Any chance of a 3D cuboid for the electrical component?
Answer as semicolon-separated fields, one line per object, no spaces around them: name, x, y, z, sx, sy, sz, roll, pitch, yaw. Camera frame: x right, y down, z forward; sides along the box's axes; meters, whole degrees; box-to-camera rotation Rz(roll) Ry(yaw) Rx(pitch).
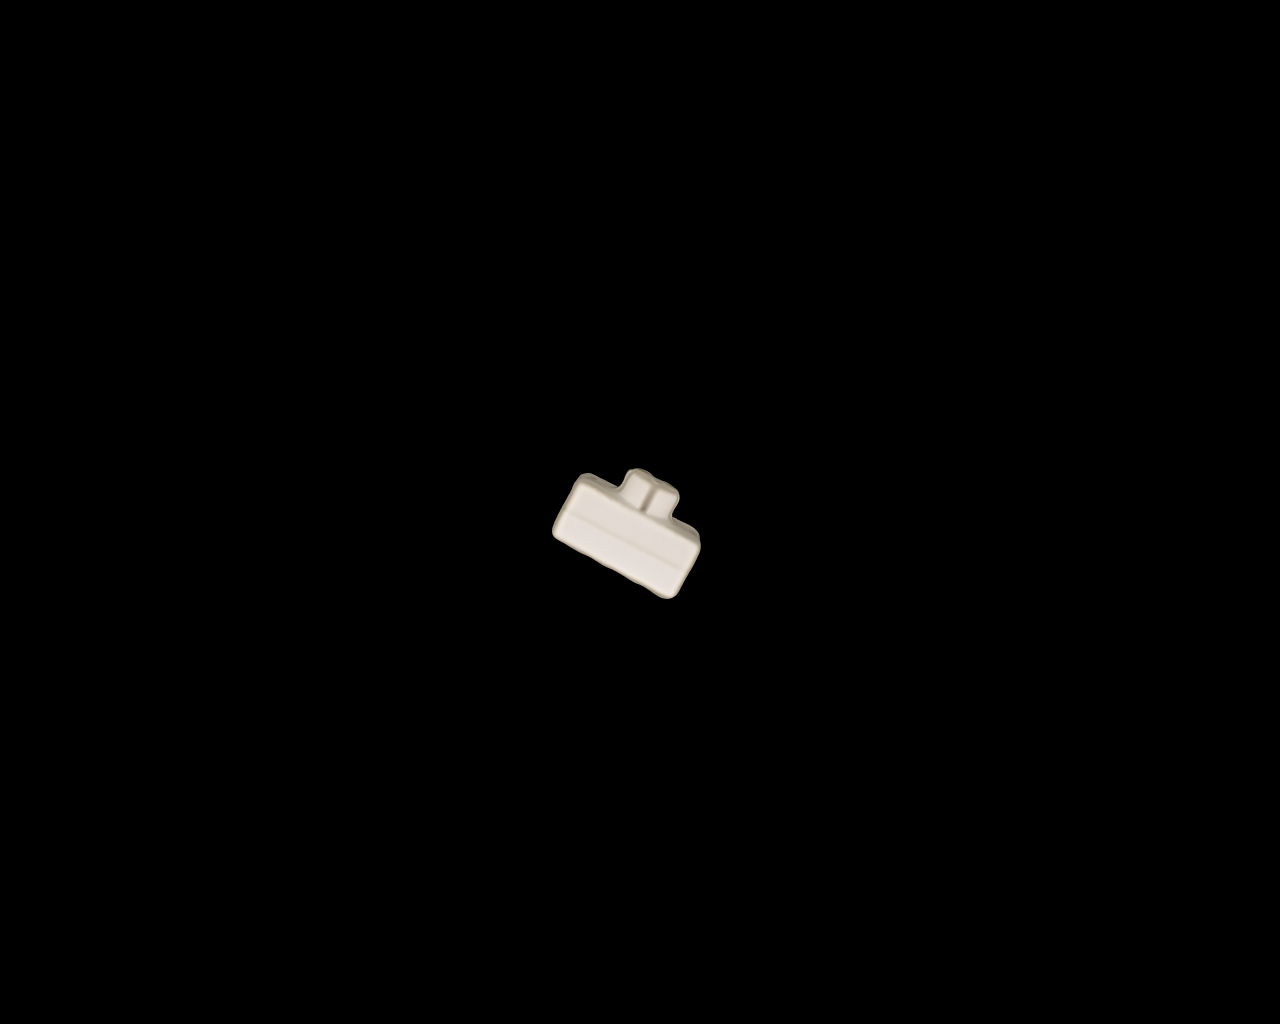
electrical component;0.001;-0.003;0.650;0.083;0.075;0.047;28;7;-4
